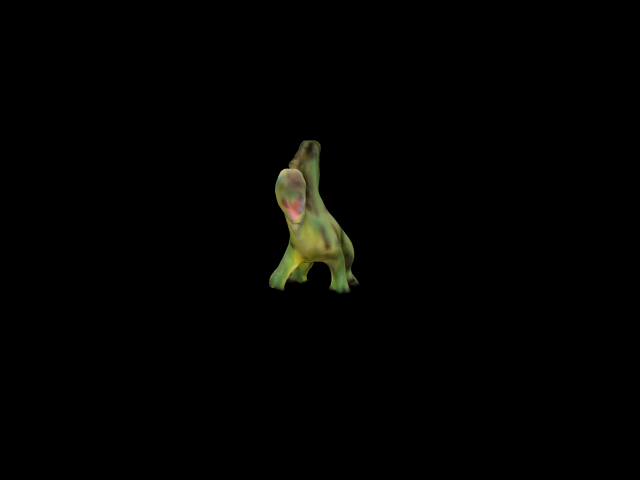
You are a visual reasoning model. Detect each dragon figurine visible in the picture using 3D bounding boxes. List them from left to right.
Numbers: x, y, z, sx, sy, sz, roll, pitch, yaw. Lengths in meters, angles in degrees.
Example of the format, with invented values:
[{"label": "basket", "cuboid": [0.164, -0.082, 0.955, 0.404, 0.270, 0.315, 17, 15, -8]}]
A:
[{"label": "dragon figurine", "cuboid": [0.003, -0.043, 0.850, 0.122, 0.242, 0.412, 1, 4, 12]}]
